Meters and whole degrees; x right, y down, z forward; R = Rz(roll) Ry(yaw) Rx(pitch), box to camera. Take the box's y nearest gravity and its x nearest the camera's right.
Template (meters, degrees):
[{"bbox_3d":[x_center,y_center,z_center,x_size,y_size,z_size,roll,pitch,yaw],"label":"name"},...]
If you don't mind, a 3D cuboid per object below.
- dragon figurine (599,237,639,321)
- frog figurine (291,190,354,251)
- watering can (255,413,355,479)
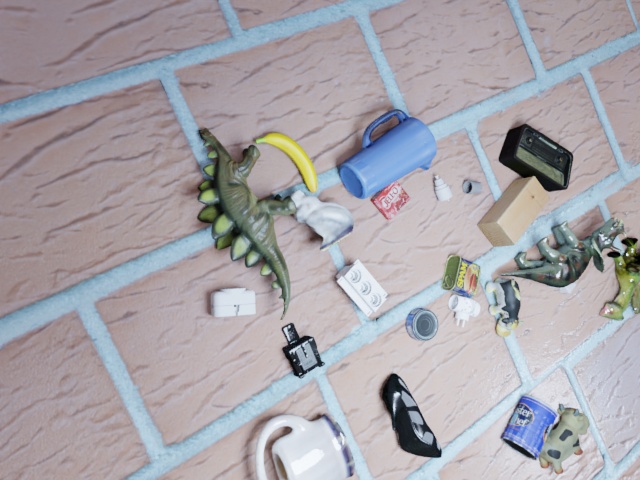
[{"bbox_3d":[1.072,0.129,1.727,0.414,0.123,0.239,-29,114,-22],"label":"dragon figurine"},{"bbox_3d":[0.004,-0.063,1.248,0.159,0.121,0.139,58,34,1],"label":"frog figurine"},{"bbox_3d":[-0.018,0.549,1.164,0.226,0.103,0.347,-20,91,-26],"label":"watering can"}]
